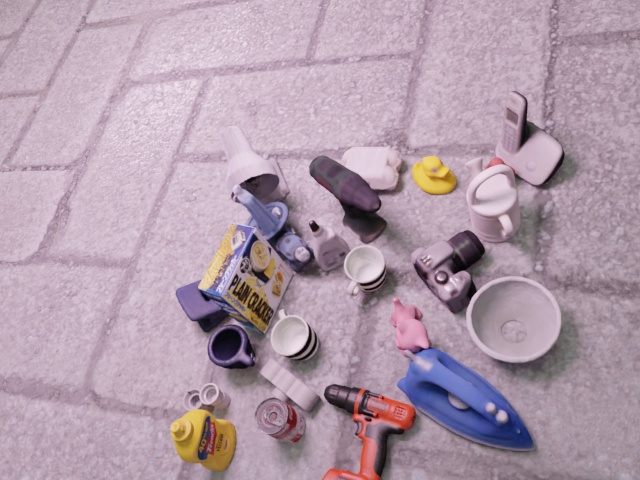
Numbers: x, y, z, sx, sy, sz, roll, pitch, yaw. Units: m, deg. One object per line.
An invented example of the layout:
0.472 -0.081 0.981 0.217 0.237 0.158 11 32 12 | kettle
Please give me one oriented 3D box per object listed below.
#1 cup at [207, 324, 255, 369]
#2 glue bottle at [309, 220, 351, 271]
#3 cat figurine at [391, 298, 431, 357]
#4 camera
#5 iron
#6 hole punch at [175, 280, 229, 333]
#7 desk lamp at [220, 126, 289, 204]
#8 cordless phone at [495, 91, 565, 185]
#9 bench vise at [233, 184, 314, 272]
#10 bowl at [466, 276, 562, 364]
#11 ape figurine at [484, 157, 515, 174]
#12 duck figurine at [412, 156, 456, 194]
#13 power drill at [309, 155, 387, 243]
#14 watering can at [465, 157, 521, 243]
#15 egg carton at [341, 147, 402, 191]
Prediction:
-0.168 0.241 1.208 0.117 0.095 0.092 27 74 32 | cup
0.011 0.004 1.230 0.078 0.173 0.037 -26 55 5 | glue bottle
0.170 0.169 1.105 0.067 0.118 0.127 -23 55 7 | cat figurine
0.269 0.047 1.149 0.137 0.101 0.142 -36 55 -1 | camera
0.255 0.274 0.997 0.257 0.142 0.119 28 74 32 | iron
-0.261 0.137 1.308 0.101 0.091 0.108 -38 55 -3 | hole punch
-0.162 -0.161 1.370 0.118 0.214 0.203 -28 55 4 | desk lamp
0.433 -0.214 1.188 0.094 0.185 0.147 -41 55 -6 | cordless phone
-0.099 -0.038 1.269 0.206 0.220 0.121 18 69 29 | bench vise
0.360 0.157 1.065 0.167 0.075 0.167 -10 58 16 | bowl
0.377 -0.141 1.223 0.077 0.092 0.076 -18 56 11 | ape figurine
0.251 -0.156 1.285 0.104 0.086 0.077 28 74 32 | duck figurine
0.073 -0.085 1.237 0.076 0.209 0.228 -43 55 -7 | power drill
0.339 -0.088 1.145 0.101 0.194 0.172 -41 55 -5 | watering can
0.118 -0.166 1.353 0.150 0.070 0.107 3 62 23 | egg carton
